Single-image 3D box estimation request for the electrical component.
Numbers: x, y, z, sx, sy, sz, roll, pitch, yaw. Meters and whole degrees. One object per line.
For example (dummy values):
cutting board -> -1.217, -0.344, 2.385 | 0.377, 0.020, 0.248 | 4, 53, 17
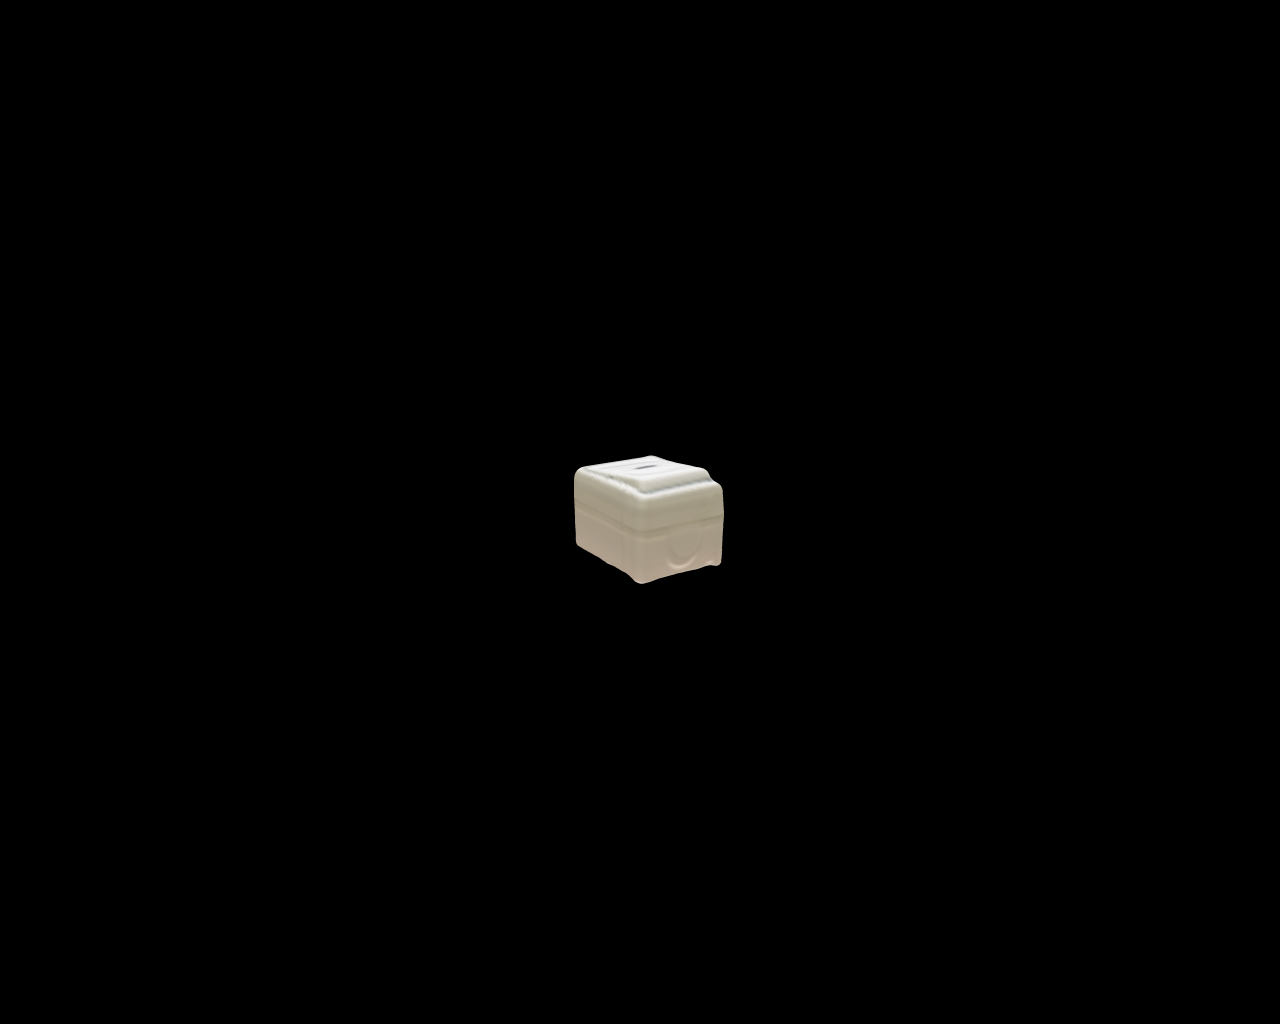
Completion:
electrical component -> 0.001, -0.003, 0.650 | 0.062, 0.061, 0.096 | -11, 21, -30
